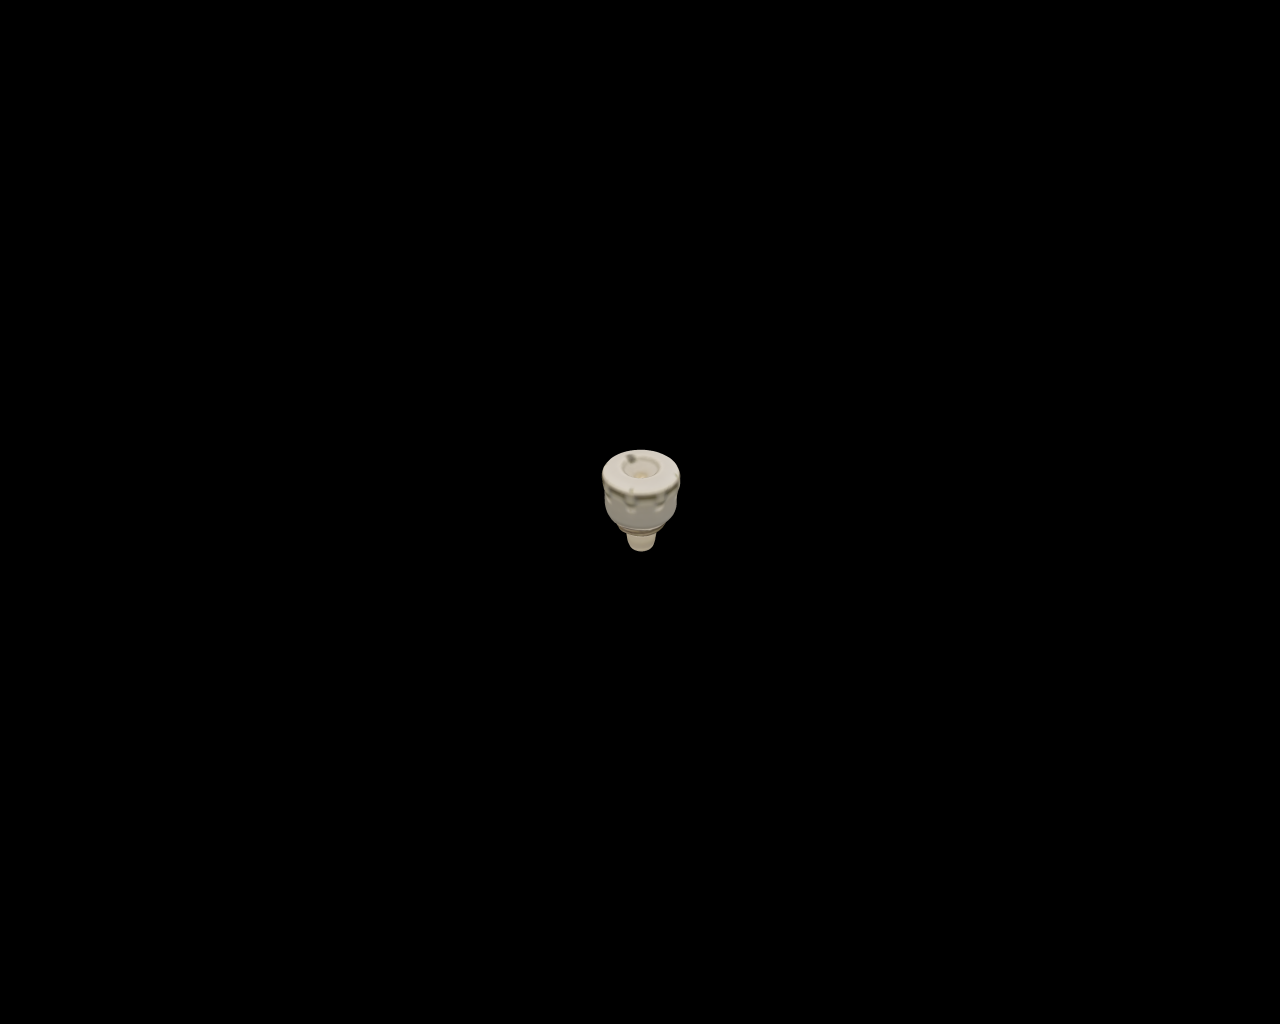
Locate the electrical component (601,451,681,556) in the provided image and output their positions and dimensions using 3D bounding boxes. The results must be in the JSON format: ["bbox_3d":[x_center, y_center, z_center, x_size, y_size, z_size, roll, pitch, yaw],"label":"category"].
[{"bbox_3d":[0.001,-0.003,0.650,0.048,0.062,0.048,0,37,0],"label":"electrical component"}]
